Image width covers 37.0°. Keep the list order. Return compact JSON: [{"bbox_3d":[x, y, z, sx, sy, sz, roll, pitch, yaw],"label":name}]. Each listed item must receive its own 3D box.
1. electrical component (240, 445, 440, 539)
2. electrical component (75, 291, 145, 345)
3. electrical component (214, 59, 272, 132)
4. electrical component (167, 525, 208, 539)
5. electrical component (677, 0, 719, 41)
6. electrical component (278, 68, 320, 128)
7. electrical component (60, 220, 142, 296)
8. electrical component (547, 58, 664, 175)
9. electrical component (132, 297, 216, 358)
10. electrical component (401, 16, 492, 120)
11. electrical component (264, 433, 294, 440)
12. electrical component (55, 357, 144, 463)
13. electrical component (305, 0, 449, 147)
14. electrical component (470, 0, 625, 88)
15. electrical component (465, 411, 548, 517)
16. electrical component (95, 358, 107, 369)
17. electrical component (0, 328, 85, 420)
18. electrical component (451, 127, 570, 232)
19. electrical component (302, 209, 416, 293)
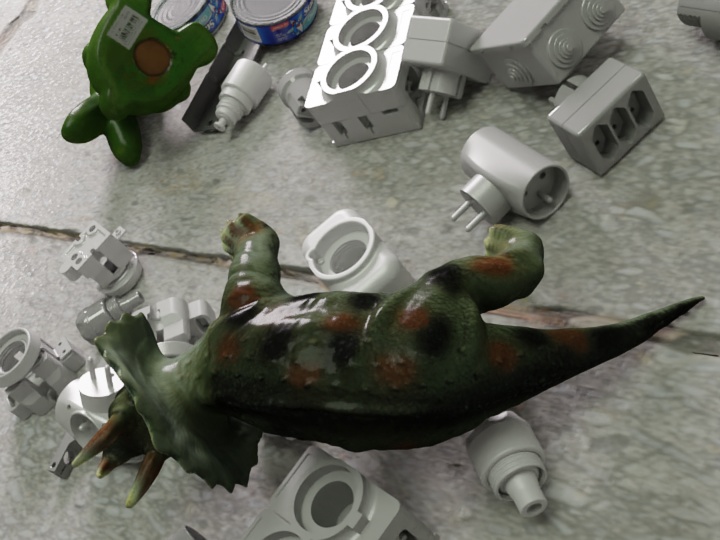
[{"bbox_3d":[-0.036,0.196,0.673,0.089,0.061,0.150,25,73,45],"label":"electrical component"},{"bbox_3d":[-0.219,0.039,0.953,0.061,0.035,0.035,-31,43,6],"label":"electrical component"},{"bbox_3d":[-0.117,-0.168,1.044,0.040,0.040,0.078,11,63,41],"label":"electrical component"},{"bbox_3d":[-0.125,0.220,0.719,0.077,0.043,0.079,-48,16,-8],"label":"electrical component"},{"bbox_3d":[0.268,-0.188,0.781,0.081,0.043,0.043,25,73,45],"label":"electrical component"},{"bbox_3d":[-0.050,-0.157,0.988,0.040,0.040,0.046,-35,48,7],"label":"electrical component"},{"bbox_3d":[-0.233,-0.008,0.985,0.066,0.055,0.048,-50,43,-9],"label":"electrical component"},{"bbox_3d":[0.170,-0.120,0.794,0.066,0.047,0.077,-43,41,-2],"label":"electrical component"},{"bbox_3d":[-0.154,0.064,0.868,0.078,0.058,0.057,-21,45,7],"label":"electrical component"},{"bbox_3d":[0.071,-0.165,0.894,0.047,0.066,0.076,18,97,43],"label":"electrical component"},{"bbox_3d":[-0.064,0.101,0.784,0.043,0.043,0.062,-48,44,-7],"label":"electrical component"},{"bbox_3d":[-0.201,0.104,0.846,0.077,0.079,0.044,20,38,30],"label":"electrical component"},{"bbox_3d":[0.015,-0.193,0.953,0.089,0.061,0.150,-8,52,31],"label":"electrical component"},{"bbox_3d":[0.148,-0.189,0.846,0.099,0.048,0.100,-48,21,-9],"label":"electrical component"},{"bbox_3d":[0.093,0.121,0.655,0.043,0.043,0.062,-34,45,8],"label":"electrical component"},{"bbox_3d":[-0.200,0.077,0.908,0.035,0.035,0.061,3,56,37],"label":"electrical component"},{"bbox_3d":[-0.292,0.087,0.949,0.078,0.057,0.058,-44,43,-3],"label":"electrical component"},{"bbox_3d":[0.101,-0.060,0.796,0.079,0.043,0.077,-44,43,-3],"label":"electrical component"},{"bbox_3d":[0.000,0.000,0.809,0.054,0.059,0.095,-40,43,1],"label":"electrical component"}]
